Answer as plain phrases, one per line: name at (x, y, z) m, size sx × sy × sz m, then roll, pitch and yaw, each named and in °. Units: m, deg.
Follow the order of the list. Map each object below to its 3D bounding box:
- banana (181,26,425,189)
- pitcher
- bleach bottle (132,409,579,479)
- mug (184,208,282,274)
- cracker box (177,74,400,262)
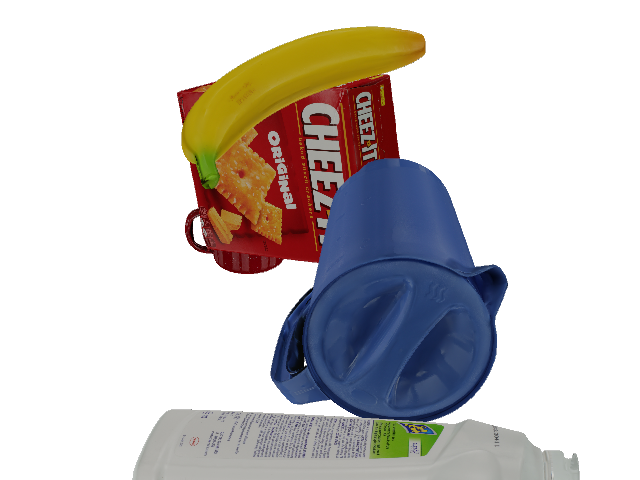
banana at (-0.020, -0.094, 0.673) m, size 0.070 × 0.037 × 0.197 m, roll 40°, pitch 58°, yaw 22°
pitcher at (0.049, 0.029, 0.835) m, size 0.149 × 0.145 × 0.242 m, roll 10°, pitch 24°, yaw -2°
bleach bottle at (0.024, 0.142, 0.627) m, size 0.251 × 0.068 × 0.102 m, roll 0°, pitch 17°, yaw 6°
mug at (-0.092, -0.014, 1.185) m, size 0.117 × 0.081 × 0.093 m, roll -7°, pitch 29°, yaw -13°
cracker box at (-0.029, -0.067, 0.996) m, size 0.214 × 0.164 × 0.071 m, roll 6°, pitch 21°, yaw 41°
